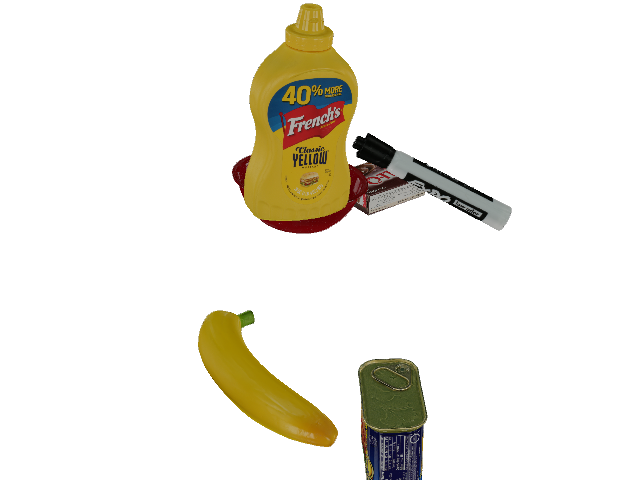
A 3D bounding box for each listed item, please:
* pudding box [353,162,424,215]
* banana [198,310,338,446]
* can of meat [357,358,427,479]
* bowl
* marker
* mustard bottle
[{"bbox_3d":[0.087,-0.084,1.598,0.113,0.039,0.090,-22,35,-30],"label":"pudding box"},{"bbox_3d":[-0.054,0.101,0.845,0.069,0.037,0.198,-7,29,-22],"label":"banana"},{"bbox_3d":[0.066,0.174,0.996,0.057,0.084,0.102,-3,31,-1],"label":"can of meat"},{"bbox_3d":[-0.027,-0.052,1.265,0.162,0.055,0.162,6,26,-3],"label":"bowl"},{"bbox_3d":[0.078,-0.042,0.750,0.121,0.020,0.020,27,-3,-6],"label":"marker"},{"bbox_3d":[-0.015,-0.113,0.940,0.096,0.192,0.058,-7,31,-20],"label":"mustard bottle"}]
